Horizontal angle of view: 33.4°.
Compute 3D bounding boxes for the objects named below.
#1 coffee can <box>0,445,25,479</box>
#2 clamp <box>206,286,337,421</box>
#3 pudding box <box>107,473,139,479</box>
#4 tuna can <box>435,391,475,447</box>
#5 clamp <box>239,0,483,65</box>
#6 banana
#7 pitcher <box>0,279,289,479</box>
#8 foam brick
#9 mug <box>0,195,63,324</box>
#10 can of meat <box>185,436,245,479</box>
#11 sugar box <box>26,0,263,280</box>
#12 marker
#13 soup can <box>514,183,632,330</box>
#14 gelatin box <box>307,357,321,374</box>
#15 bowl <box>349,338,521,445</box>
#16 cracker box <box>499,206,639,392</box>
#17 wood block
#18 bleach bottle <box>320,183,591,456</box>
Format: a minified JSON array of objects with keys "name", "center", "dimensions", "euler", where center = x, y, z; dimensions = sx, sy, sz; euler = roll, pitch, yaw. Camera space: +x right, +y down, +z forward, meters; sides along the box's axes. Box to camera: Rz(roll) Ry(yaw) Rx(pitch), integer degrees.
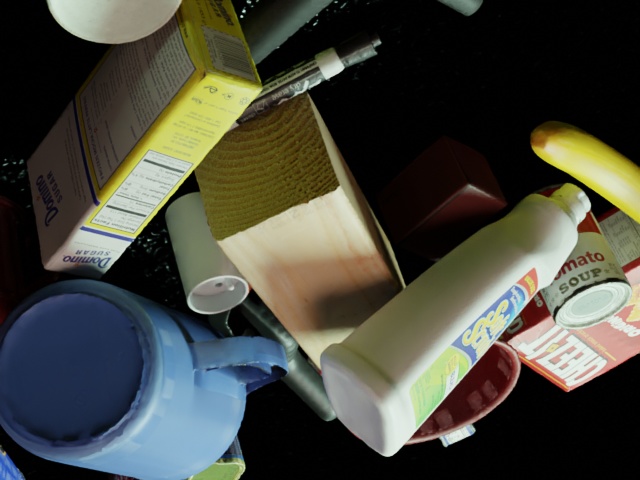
[{"name":"coffee can","center":[-0.306,0.193,0.868],"dimensions":[0.102,0.103,0.140],"euler":[-15,145,-7]},{"name":"clamp","center":[-0.057,0.085,0.880],"dimensions":[0.120,0.039,0.171],"euler":[2,136,28]},{"name":"pudding box","center":[-0.165,0.206,0.963],"dimensions":[0.039,0.090,0.114],"euler":[-5,143,-21]},{"name":"tuna can","center":[0.118,0.154,1.033],"dimensions":[0.034,0.086,0.086],"euler":[-26,144,5]},{"name":"clamp","center":[0.035,-0.158,0.576],"dimensions":[0.164,0.036,0.210],"euler":[-15,166,-13]},{"name":"banana","center":[0.224,-0.050,0.827],"dimensions":[0.197,0.070,0.037],"euler":[28,106,-29]},{"name":"pitcher","center":[-0.123,0.096,0.731],"dimensions":[0.149,0.145,0.243],"euler":[-57,169,-8]},{"name":"foam brick","center":[0.091,-0.031,0.803],"dimensions":[0.051,0.053,0.078],"euler":[19,130,-41]},{"name":"mug","center":[-0.220,0.023,0.700],"dimensions":[0.117,0.081,0.093],"euler":[-18,145,-2]},{"name":"can of meat","center":[-0.112,0.191,0.973],"dimensions":[0.057,0.084,0.102],"euler":[2,139,-28]},{"name":"sugar box","center":[-0.109,-0.065,0.627],"dimensions":[0.048,0.093,0.176],"euler":[14,134,-38]},{"name":"marker","center":[-0.016,-0.102,0.685],"dimensions":[0.121,0.020,0.020],"euler":[-26,144,9]},{"name":"soup can","center":[0.203,0.014,0.872],"dimensions":[0.068,0.102,0.068],"euler":[-12,145,-9]},{"name":"gelatin box","center":[0.034,0.097,0.965],"dimensions":[0.073,0.030,0.089],"euler":[0,138,-24]},{"name":"bowl","center":[0.091,0.114,0.937],"dimensions":[0.162,0.055,0.162],"euler":[-12,141,-10]},{"name":"cracker box","center":[0.275,0.046,0.976],"dimensions":[0.214,0.072,0.164],"euler":[-33,142,20]},{"name":"wood block","center":[-0.006,0.001,0.766],"dimensions":[0.090,0.091,0.206],"euler":[-24,145,7]},{"name":"bleach bottle","center":[0.111,0.040,0.777],"dimensions":[0.250,0.068,0.102],"euler":[-42,149,-21]}]
